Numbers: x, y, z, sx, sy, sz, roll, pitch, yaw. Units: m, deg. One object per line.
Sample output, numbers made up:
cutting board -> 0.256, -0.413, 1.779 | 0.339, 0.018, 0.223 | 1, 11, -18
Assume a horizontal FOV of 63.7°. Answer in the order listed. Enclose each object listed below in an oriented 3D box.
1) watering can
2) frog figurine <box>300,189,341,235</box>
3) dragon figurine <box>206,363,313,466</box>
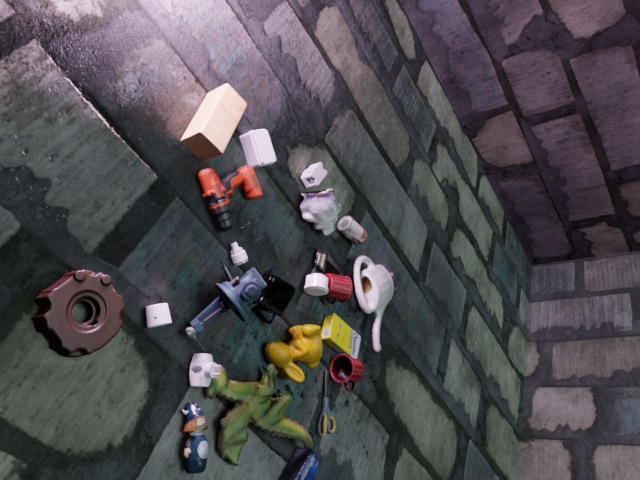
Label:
watering can -> 0.209, 0.222, 1.926 | 0.226, 0.103, 0.348 | -13, 89, -55
frog figurine -> 0.005, -0.089, 1.759 | 0.138, 0.123, 0.158 | -13, 100, -21
dragon figurine -> -0.174, 0.482, 1.368 | 0.246, 0.121, 0.406 | -38, 108, -33
